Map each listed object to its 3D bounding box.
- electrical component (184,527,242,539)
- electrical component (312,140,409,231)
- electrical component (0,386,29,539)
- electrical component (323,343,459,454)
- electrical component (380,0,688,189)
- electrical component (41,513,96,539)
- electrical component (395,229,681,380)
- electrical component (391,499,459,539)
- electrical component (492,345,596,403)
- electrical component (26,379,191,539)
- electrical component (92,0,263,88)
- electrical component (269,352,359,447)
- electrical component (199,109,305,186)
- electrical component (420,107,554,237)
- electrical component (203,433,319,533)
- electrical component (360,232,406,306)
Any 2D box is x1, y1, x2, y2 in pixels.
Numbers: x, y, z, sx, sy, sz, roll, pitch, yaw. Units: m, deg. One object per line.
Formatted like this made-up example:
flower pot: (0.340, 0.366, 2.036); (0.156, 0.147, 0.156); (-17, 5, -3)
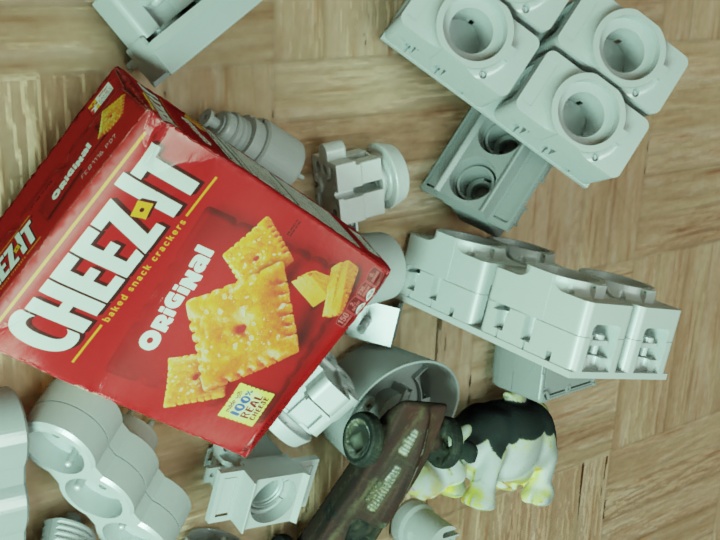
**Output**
electrical component: (-0.096, 0.235, 0.765); (0.043, 0.079, 0.077); (-4, 111, -67)
electrical component: (0.001, -0.062, 0.757); (0.055, 0.048, 0.066); (-16, 115, -25)
electrical component: (-0.240, 0.139, 0.634); (0.074, 0.052, 0.138); (-7, 110, -36)
electrical component: (0.021, 0.104, 0.817); (0.099, 0.064, 0.099); (-15, 115, -34)
electrical component: (0.124, -0.156, 0.753); (0.186, 0.060, 0.105); (34, 82, -9)
electrical component: (-0.190, 0.195, 0.686); (0.043, 0.043, 0.081); (38, 39, -40)
electrical component: (0.127, 0.020, 0.791); (0.105, 0.186, 0.060); (5, 102, -39)
electrical component: (0.055, 0.219, 0.897); (0.040, 0.046, 0.040); (-14, 114, -34)
electrical component: (0.163, 0.069, 0.923); (0.096, 0.061, 0.061); (-9, 110, -43)
electrical component: (-0.155, 0.118, 0.694); (0.138, 0.052, 0.073); (61, 35, -31)
electrical component: (-0.091, -0.172, 0.631); (0.121, 0.079, 0.063); (-44, 105, -18)
electrical component: (-0.041, 0.087, 0.762); (0.057, 0.078, 0.058); (-43, 111, 6)
electrical component: (-0.071, -0.081, 0.696); (0.078, 0.040, 0.040); (30, 86, -40)
electrical component: (0.114, -0.091, 0.821); (0.121, 0.079, 0.063); (-57, 152, -7)
electrical component: (-0.074, 0.146, 0.758); (0.081, 0.064, 0.042); (0, 117, -38)
electrical component: (0.000, 0.000, 0.773); (0.047, 0.055, 0.055); (-11, 112, -39)
